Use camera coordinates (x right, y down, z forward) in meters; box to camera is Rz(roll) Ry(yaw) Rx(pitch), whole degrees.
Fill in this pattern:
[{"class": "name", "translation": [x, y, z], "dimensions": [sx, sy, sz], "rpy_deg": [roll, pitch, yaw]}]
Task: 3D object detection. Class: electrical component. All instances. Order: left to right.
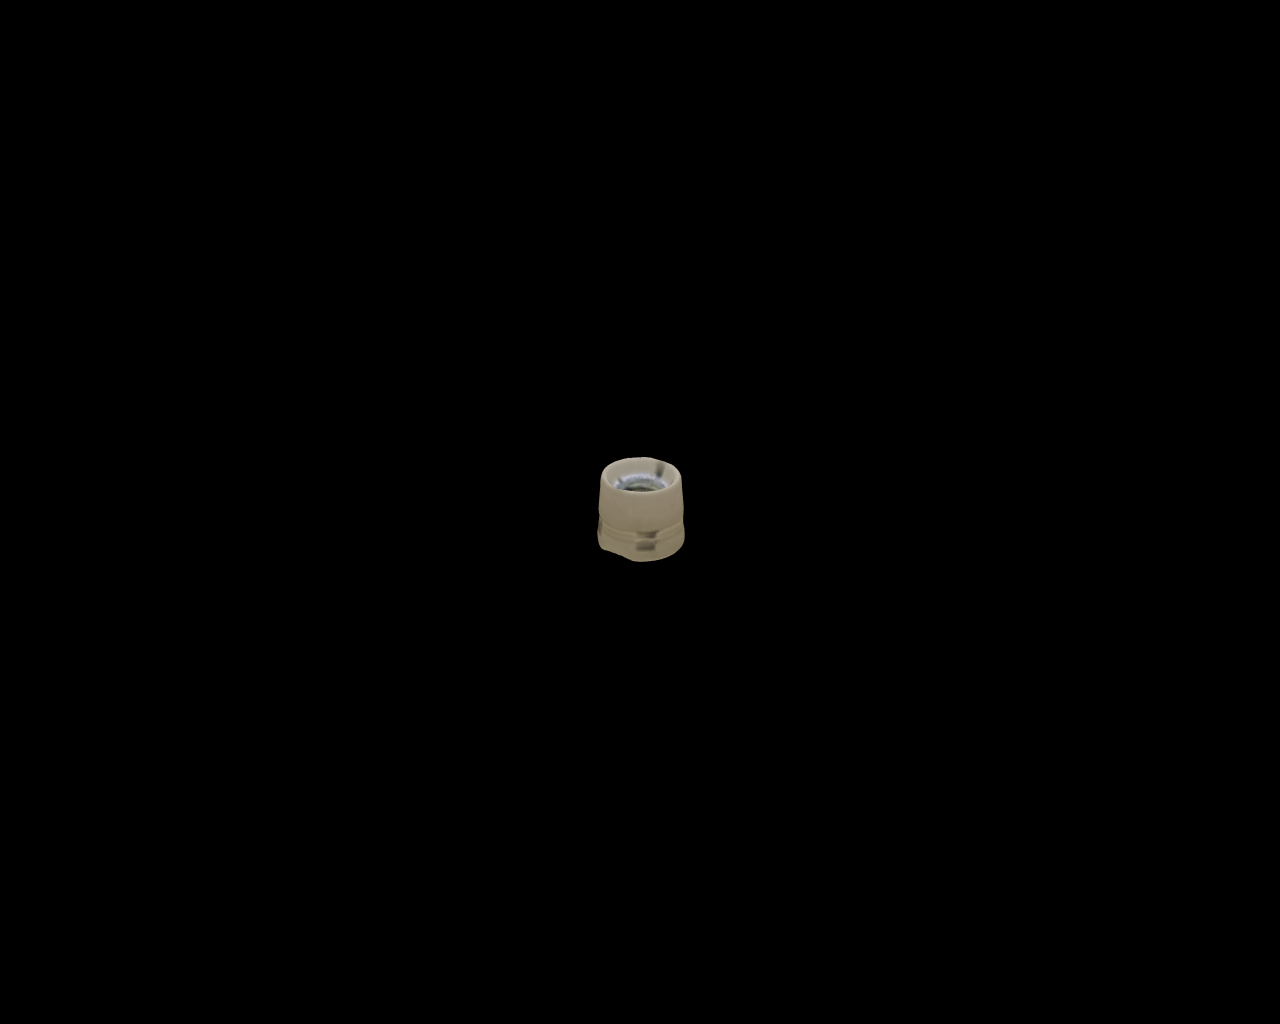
[{"class": "electrical component", "translation": [0.001, -0.003, 0.650], "dimensions": [0.055, 0.047, 0.055], "rpy_deg": [0, 30, 0]}]
